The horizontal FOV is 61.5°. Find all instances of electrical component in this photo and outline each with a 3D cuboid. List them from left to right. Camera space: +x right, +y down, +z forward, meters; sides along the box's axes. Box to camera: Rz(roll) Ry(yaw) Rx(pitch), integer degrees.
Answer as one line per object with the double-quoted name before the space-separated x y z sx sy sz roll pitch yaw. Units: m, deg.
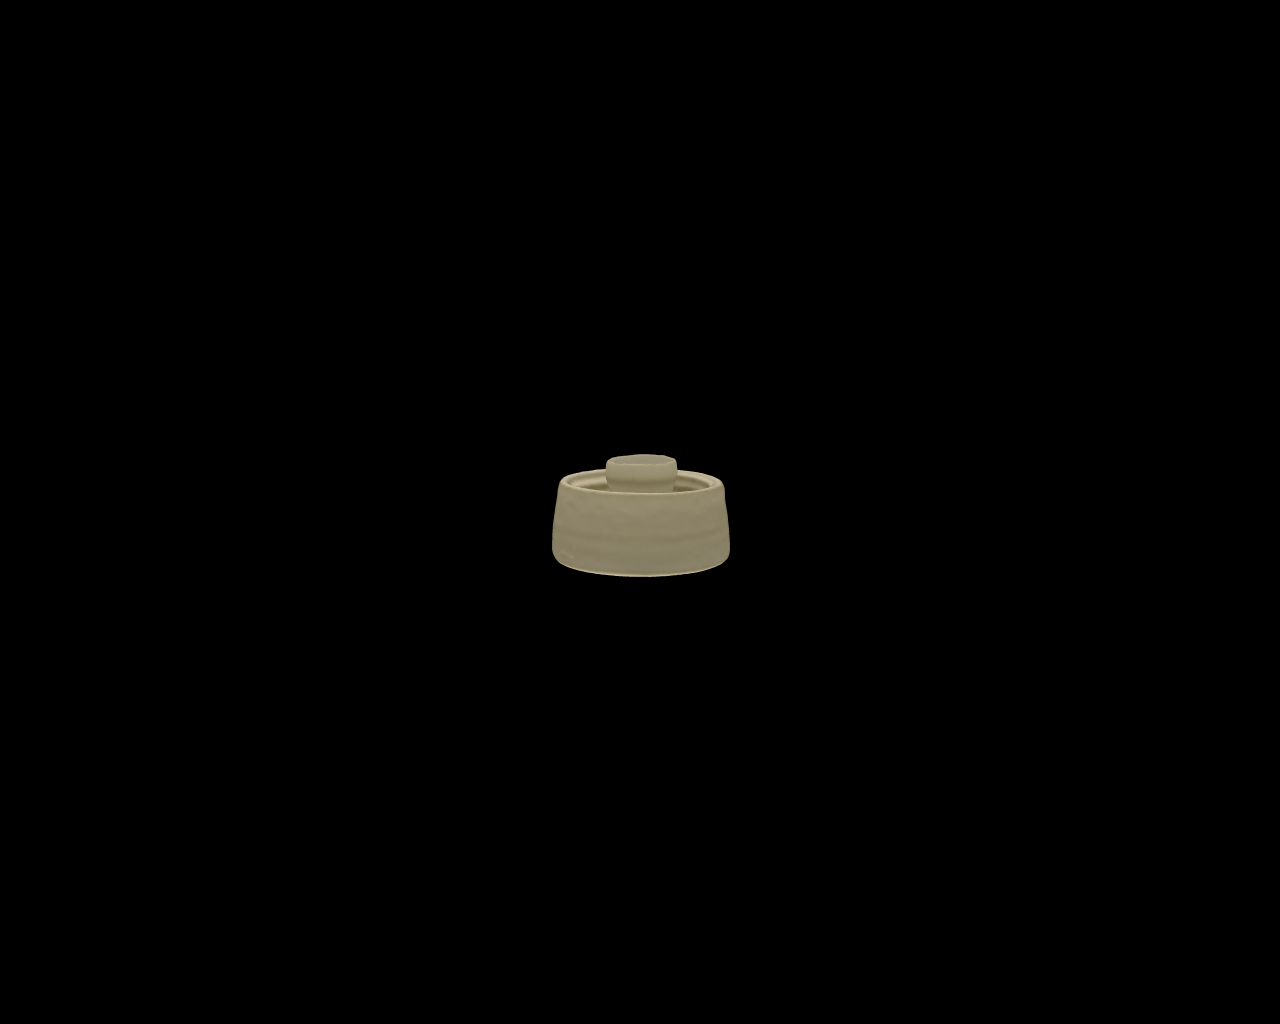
"electrical component" 0.001 -0.003 0.650 0.108 0.060 0.108 0 11 0
